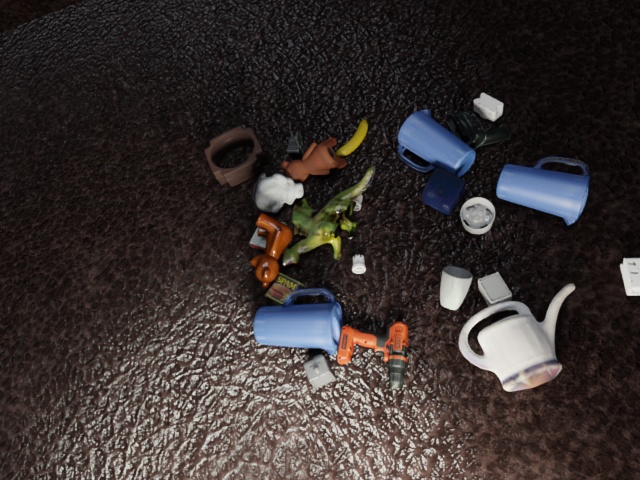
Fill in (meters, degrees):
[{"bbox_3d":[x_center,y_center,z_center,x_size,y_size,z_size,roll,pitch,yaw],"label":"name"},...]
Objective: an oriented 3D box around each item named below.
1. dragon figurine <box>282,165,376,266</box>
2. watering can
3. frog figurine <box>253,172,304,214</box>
[{"bbox_3d":[0.005,-0.084,1.660,0.244,0.120,0.416,17,69,33],"label":"dragon figurine"},{"bbox_3d":[0.536,0.249,1.315,0.347,0.102,0.229,-21,57,1],"label":"watering can"},{"bbox_3d":[-0.140,-0.155,1.742,0.160,0.123,0.137,13,96,12],"label":"frog figurine"}]
